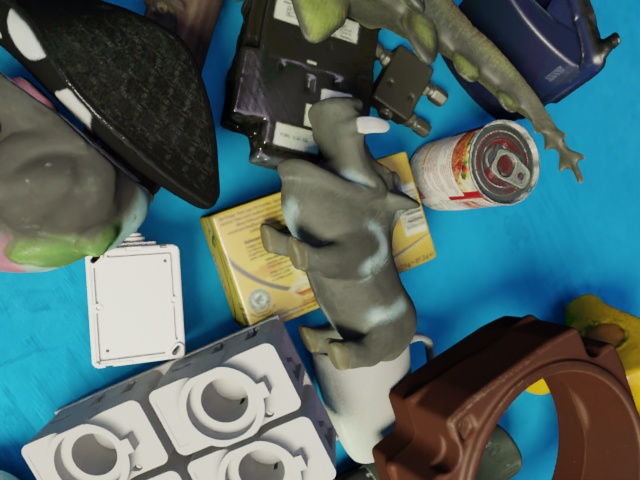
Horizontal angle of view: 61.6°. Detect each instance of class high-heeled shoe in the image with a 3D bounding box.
[{"bbox_3d":[-0.166,-0.114,0.348,0.086,0.145,0.248,-38,105,-39],"label":"high-heeled shoe"}]

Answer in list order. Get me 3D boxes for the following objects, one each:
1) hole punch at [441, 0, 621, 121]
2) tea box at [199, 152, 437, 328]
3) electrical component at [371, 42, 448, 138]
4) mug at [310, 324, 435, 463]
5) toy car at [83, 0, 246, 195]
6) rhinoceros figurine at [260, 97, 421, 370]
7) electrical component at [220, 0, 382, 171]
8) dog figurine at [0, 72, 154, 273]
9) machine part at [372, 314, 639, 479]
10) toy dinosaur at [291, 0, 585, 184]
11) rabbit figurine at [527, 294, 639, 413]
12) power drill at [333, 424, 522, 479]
[{"bbox_3d":[0.172,-0.171,0.476,0.092,0.142,0.115,-12,81,-21],"label":"hole punch"},{"bbox_3d":[-0.001,-0.001,0.442,0.170,0.068,0.098,-19,97,-18],"label":"tea box"},{"bbox_3d":[0.072,-0.139,0.493,0.094,0.021,0.063,32,80,-17],"label":"electrical component"},{"bbox_3d":[0.049,0.126,0.460,0.109,0.081,0.107,-12,104,-23],"label":"mug"},{"bbox_3d":[-0.112,-0.134,0.390,0.089,0.053,0.202,15,84,18],"label":"toy car"},{"bbox_3d":[0.022,-0.003,0.375,0.112,0.073,0.190,-16,97,-18],"label":"rhinoceros figurine"},{"bbox_3d":[-0.018,-0.123,0.442,0.115,0.058,0.134,12,86,-17],"label":"electrical component"},{"bbox_3d":[-0.237,-0.006,0.323,0.191,0.108,0.219,41,87,8],"label":"dog figurine"},{"bbox_3d":[0.157,0.177,0.417,0.201,0.087,0.200,-26,100,-24],"label":"machine part"},{"bbox_3d":[0.023,-0.220,0.388,0.471,0.105,0.198,34,48,-9],"label":"toy dinosaur"},{"bbox_3d":[0.302,0.157,0.524,0.122,0.163,0.173,-36,120,-28],"label":"rabbit figurine"},{"bbox_3d":[0.092,0.279,0.478,0.232,0.086,0.207,-23,90,-20],"label":"power drill"}]
